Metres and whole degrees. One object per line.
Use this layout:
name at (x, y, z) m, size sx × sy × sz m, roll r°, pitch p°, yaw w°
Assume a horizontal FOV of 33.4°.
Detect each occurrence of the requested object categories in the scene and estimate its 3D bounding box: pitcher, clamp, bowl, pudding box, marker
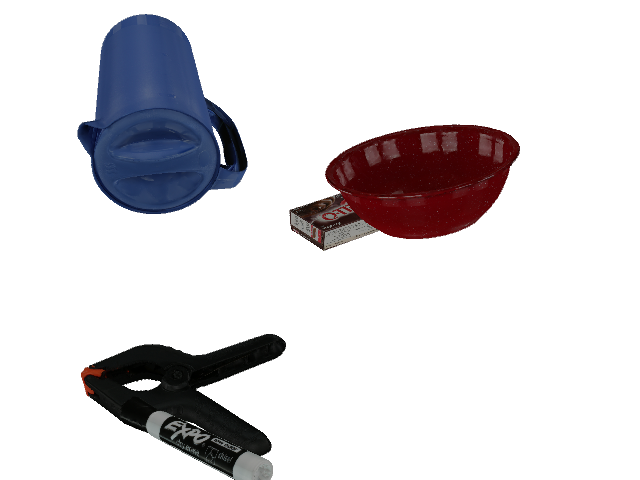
pitcher at (-0.178, -0.147, 1.189) m, size 0.145 × 0.149 × 0.243 m, roll -21°, pitch 40°, yaw 5°
clamp at (-0.110, 0.116, 0.896) m, size 0.171 × 0.039 × 0.120 m, roll 11°, pitch 38°, yaw 9°
bowl at (0.088, -0.045, 0.892) m, size 0.162 × 0.055 × 0.162 m, roll -10°, pitch 23°, yaw 4°
pudding box at (0.023, -0.031, 1.625) m, size 0.113 × 0.039 × 0.090 m, roll -22°, pitch 33°, yaw -30°
marker at (-0.079, 0.121, 0.645) m, size 0.121 × 0.020 × 0.020 m, roll 16°, pitch 10°, yaw 38°
